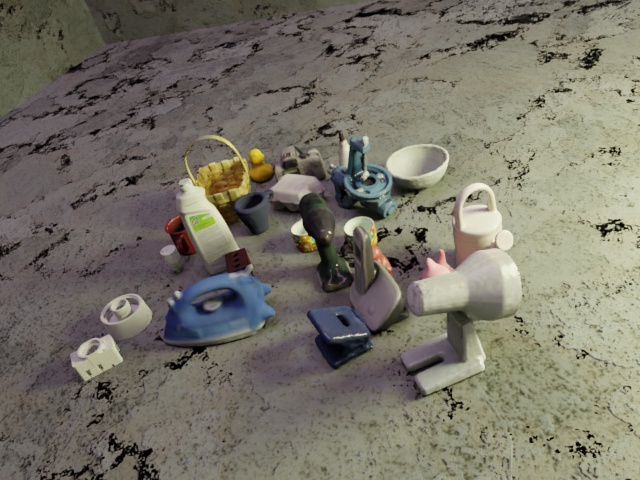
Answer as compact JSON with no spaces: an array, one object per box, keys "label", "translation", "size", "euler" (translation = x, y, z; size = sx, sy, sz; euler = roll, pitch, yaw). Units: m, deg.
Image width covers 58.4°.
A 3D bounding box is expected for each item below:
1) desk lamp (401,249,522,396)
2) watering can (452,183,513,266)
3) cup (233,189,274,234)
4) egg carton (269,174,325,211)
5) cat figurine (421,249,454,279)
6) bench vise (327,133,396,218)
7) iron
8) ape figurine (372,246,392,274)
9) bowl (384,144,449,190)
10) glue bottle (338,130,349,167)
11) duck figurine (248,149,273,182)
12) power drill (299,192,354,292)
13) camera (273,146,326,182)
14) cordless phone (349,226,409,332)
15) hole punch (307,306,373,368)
[{"label":"desk lamp","translation":[0.233,0.132,0.971],"size":[0.203,0.214,0.117],"euler":[-23,36,-8]},{"label":"watering can","translation":[0.324,-0.026,1.162],"size":[0.172,0.194,0.101],"euler":[23,51,41]},{"label":"cup","translation":[-0.160,-0.071,1.497],"size":[0.118,0.095,0.091],"euler":[-37,41,-26]},{"label":"egg carton","translation":[-0.064,-0.127,1.554],"size":[0.149,0.069,0.107],"euler":[9,43,31]},{"label":"cat figurine","translation":[0.234,0.073,1.131],"size":[0.067,0.118,0.128],"euler":[1,40,23]},{"label":"bench vise","translation":[0.082,-0.164,1.418],"size":[0.206,0.220,0.122],"euler":[9,43,31]},{"label":"iron","translation":[-0.232,0.136,1.210],"size":[0.258,0.142,0.118],"euler":[-17,36,0]},{"label":"ape figurine","translation":[0.117,0.053,1.226],"size":[0.077,0.092,0.076],"euler":[9,43,31]},{"label":"bowl","translation":[0.255,-0.179,1.493],"size":[0.167,0.075,0.167],"euler":[-11,36,8]},{"label":"glue bottle","translation":[0.072,-0.217,1.531],"size":[0.037,0.173,0.078],"euler":[-3,38,18]},{"label":"duck figurine","translation":[-0.186,-0.231,1.726],"size":[0.077,0.086,0.104],"euler":[-23,36,-9]},{"label":"power drill","translation":[0.011,0.004,1.232],"size":[0.075,0.209,0.229],"euler":[-19,36,-2]},{"label":"camera","translation":[-0.066,-0.232,1.668],"size":[0.143,0.101,0.136],"euler":[-14,36,3]},{"label":"cordless phone","translation":[0.103,0.074,1.123],"size":[0.094,0.185,0.147],"euler":[-25,37,-11]},{"label":"hole punch","translation":[0.038,0.170,1.102],"size":[0.101,0.091,0.108],"euler":[-26,37,-13]}]
